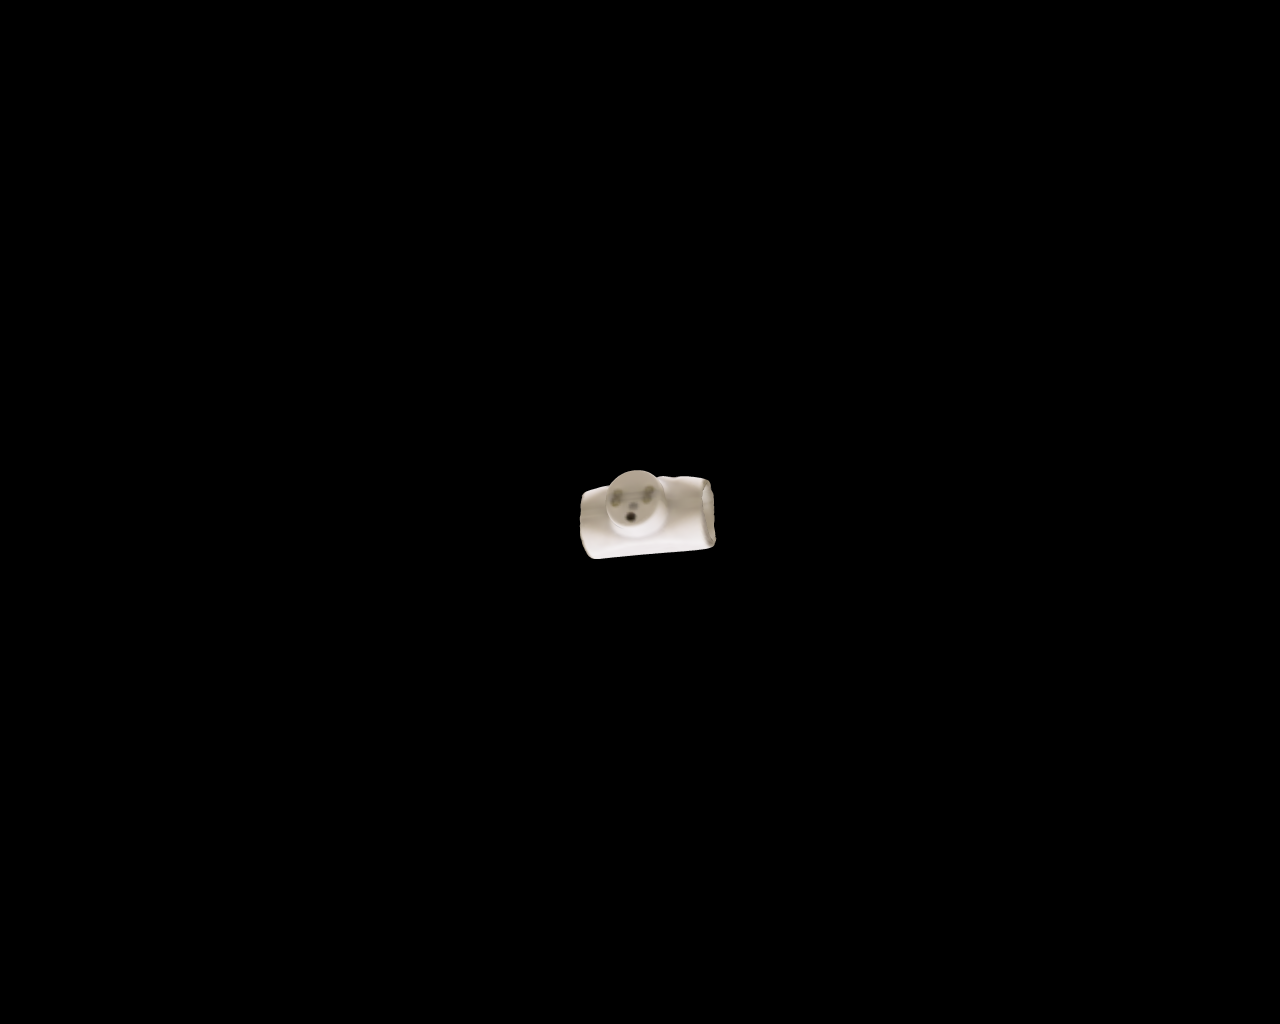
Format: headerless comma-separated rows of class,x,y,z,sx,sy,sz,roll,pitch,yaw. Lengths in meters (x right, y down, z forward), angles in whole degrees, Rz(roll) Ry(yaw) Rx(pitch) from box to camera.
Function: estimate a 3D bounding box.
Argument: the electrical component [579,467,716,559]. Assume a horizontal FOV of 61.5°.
electrical component,0.001,-0.003,0.650,0.077,0.044,0.079,-6,-23,14
